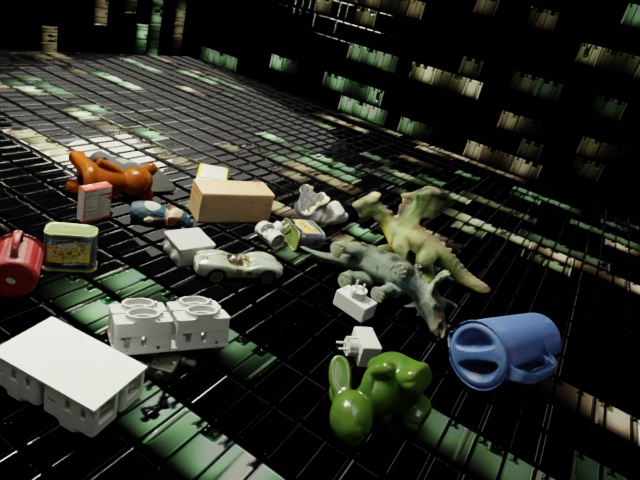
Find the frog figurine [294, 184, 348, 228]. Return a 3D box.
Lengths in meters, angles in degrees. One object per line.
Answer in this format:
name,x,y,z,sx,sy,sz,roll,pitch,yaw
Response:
frog figurine,0.005,-0.076,1.511,0.137,0.124,0.157,8,-23,34

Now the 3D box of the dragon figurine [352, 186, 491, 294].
dragon figurine,0.279,-0.019,1.361,0.411,0.239,0.124,16,19,6
